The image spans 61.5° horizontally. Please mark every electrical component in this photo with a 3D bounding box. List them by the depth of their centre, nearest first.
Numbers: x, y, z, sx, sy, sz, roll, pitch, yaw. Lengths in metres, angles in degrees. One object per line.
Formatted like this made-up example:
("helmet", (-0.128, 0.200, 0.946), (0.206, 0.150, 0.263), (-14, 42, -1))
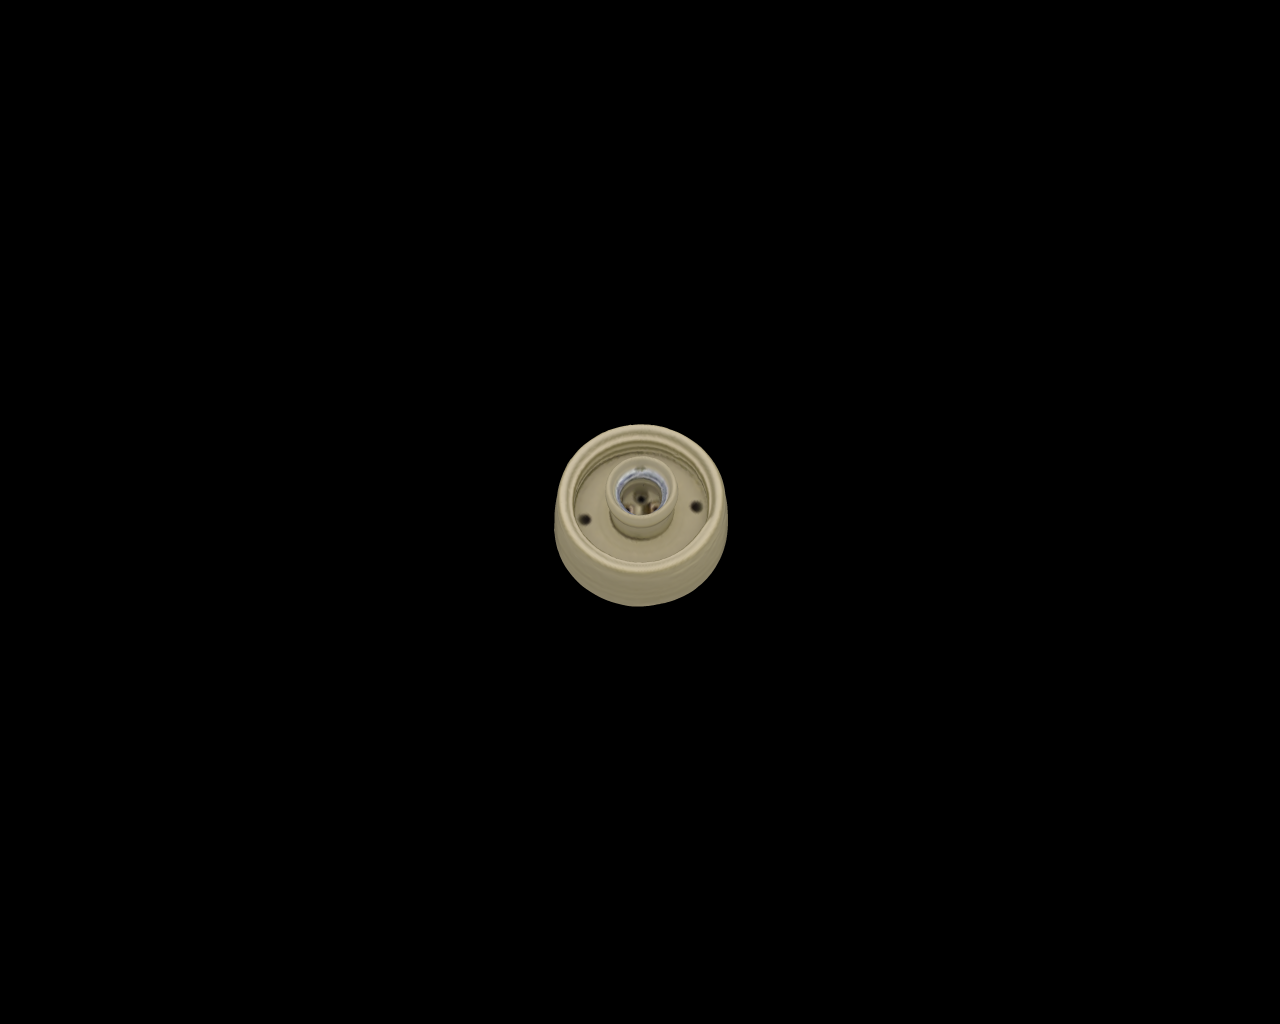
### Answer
("electrical component", (0.001, -0.003, 0.650), (0.108, 0.108, 0.060), (0, -25, 0))
